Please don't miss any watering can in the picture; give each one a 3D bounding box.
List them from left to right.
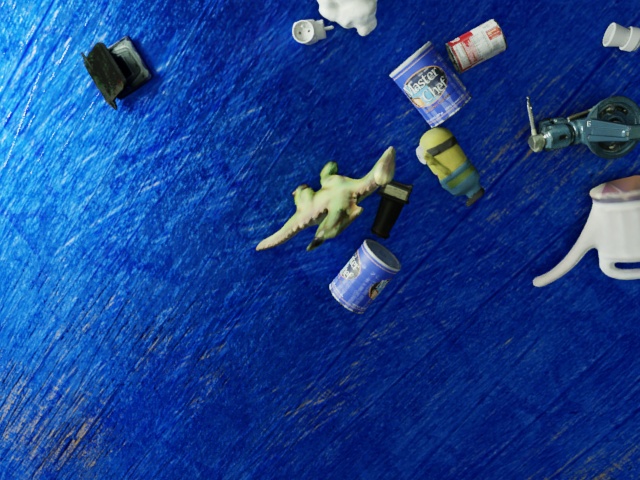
[{"bbox_3d":[0.615,-0.015,1.078,0.347,0.105,0.222,-12,103,11],"label":"watering can"}]

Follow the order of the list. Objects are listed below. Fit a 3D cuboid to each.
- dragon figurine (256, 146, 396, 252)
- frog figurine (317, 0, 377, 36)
[{"bbox_3d":[0.003,-0.055,1.086,0.407,0.246,0.121,-40,103,15],"label":"dragon figurine"},{"bbox_3d":[0.061,-0.498,1.036,0.158,0.125,0.136,29,103,-40],"label":"frog figurine"}]
